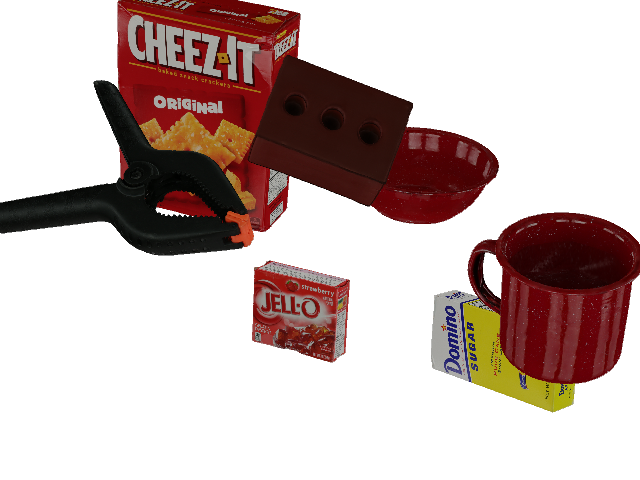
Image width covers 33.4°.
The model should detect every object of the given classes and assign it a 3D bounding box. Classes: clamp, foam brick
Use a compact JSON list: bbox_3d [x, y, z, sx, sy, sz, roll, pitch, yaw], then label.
[{"bbox_3d":[-0.141,-0.050,0.844,0.210,0.164,0.036,15,-31,18],"label":"clamp"},{"bbox_3d":[0.005,-0.061,0.603,0.078,0.053,0.051,20,-14,-1],"label":"foam brick"}]

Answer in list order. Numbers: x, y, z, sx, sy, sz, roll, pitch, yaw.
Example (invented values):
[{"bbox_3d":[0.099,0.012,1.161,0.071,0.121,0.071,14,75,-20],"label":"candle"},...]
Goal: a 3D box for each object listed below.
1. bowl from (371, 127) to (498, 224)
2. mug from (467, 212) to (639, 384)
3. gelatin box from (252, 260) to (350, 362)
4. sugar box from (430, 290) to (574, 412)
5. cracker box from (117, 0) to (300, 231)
[{"bbox_3d":[0.101,-0.062,1.108,0.162,0.055,0.162,2,29,-1],"label":"bowl"},{"bbox_3d":[0.150,0.036,0.708,0.117,0.081,0.093,18,39,29],"label":"mug"},{"bbox_3d":[-0.019,0.064,0.973,0.089,0.073,0.030,13,20,26],"label":"gelatin box"},{"bbox_3d":[0.202,0.121,1.196,0.048,0.093,0.177,-11,17,-43],"label":"sugar box"},{"bbox_3d":[-0.113,-0.127,1.044,0.164,0.214,0.072,14,33,15],"label":"cracker box"}]
